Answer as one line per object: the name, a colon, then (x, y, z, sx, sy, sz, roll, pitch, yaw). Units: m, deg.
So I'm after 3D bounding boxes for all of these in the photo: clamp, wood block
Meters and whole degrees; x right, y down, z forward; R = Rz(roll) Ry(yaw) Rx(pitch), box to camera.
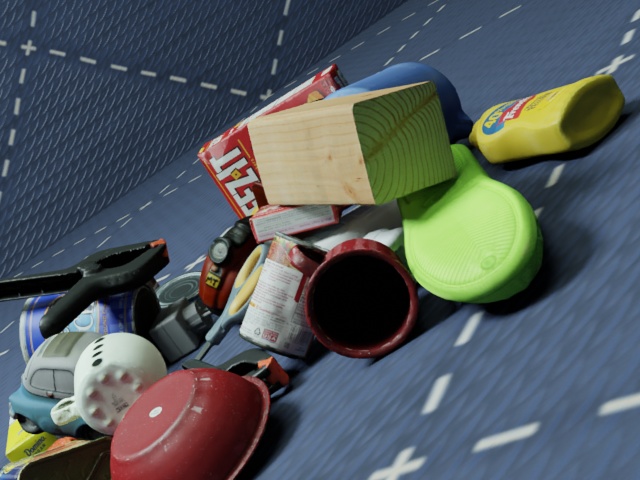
clamp: (-0.257, 0.050, 1.202, 0.209, 0.036, 0.165, -20, 26, -27)
clamp: (-0.094, 0.135, 0.989, 0.172, 0.039, 0.120, -25, 30, 30)
wood block: (0.023, -0.087, 0.999, 0.090, 0.090, 0.206, -20, 11, -27)

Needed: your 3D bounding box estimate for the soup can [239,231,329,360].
soup can: (-0.026, 0.051, 0.975, 0.068, 0.068, 0.102, -155, 85, -74)

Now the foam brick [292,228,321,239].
foam brick: (-0.008, 0.001, 1.168, 0.078, 0.051, 0.053, -10, 8, -19)

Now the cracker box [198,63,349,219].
cracker box: (-0.028, -0.105, 1.405, 0.214, 0.164, 0.072, -30, 12, 16)

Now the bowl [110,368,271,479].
bowl: (-0.118, 0.158, 0.867, 0.162, 0.055, 0.162, -34, 24, 17)

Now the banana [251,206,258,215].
banana: (-0.099, 0.012, 1.353, 0.037, 0.069, 0.198, -6, -11, -22)

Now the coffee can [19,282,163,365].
coffee can: (-0.266, 0.108, 1.257, 0.140, 0.103, 0.102, -8, 19, 10)

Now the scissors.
scissors: (-0.098, 0.078, 1.080, 0.202, 0.016, 0.096, -47, 22, 39)

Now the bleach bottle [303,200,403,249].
bleach bottle: (0.056, -0.011, 1.105, 0.250, 0.068, 0.103, -35, 13, -12)

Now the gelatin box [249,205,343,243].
gelatin box: (-0.022, -0.027, 1.088, 0.089, 0.030, 0.073, -15, 9, 8)

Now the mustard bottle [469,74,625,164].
mustard bottle: (0.218, -0.118, 1.107, 0.096, 0.058, 0.192, -41, 15, -24)

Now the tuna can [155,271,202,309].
tuna can: (-0.170, 0.075, 1.347, 0.086, 0.034, 0.086, -19, 24, 9)

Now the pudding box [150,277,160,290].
pudding box: (-0.244, 0.097, 1.365, 0.039, 0.090, 0.113, -21, 18, 45)

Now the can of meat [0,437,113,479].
can of meat: (-0.229, 0.214, 0.951, 0.101, 0.057, 0.084, -15, -2, -33)

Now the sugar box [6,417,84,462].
sugar box: (-0.309, 0.209, 1.223, 0.093, 0.048, 0.176, -35, 15, -10)

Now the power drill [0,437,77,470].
power drill: (-0.329, 0.269, 1.043, 0.188, 0.057, 0.184, -15, 19, 46)

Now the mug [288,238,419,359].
mug: (0.025, 0.039, 0.903, 0.093, 0.117, 0.081, -61, 4, 11)

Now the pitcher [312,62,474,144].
pitcher: (0.064, -0.131, 1.219, 0.149, 0.145, 0.242, -34, -1, 23)
